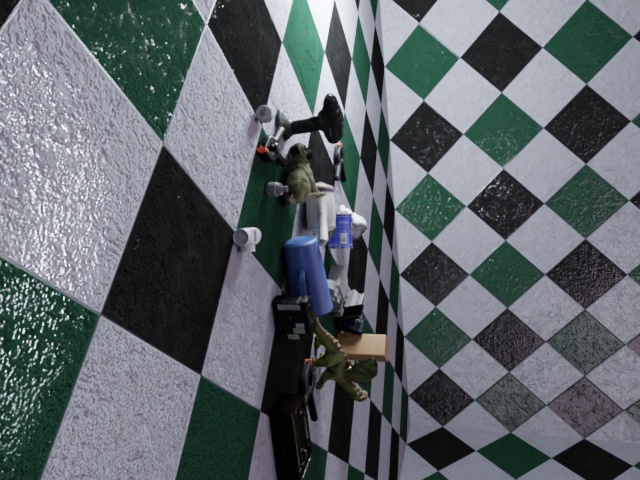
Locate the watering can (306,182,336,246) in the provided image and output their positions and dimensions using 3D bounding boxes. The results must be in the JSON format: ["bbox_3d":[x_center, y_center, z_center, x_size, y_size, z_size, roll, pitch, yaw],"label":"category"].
[{"bbox_3d":[0.005,-0.088,1.754,0.348,0.104,0.224,-153,-119,-86],"label":"watering can"}]

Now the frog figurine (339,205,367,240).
[{"bbox_3d":[0.129,-0.089,2.212,0.139,0.123,0.157,-134,-158,-65],"label":"frog figurine"}]

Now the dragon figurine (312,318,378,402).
[{"bbox_3d":[0.090,0.423,1.822,0.125,0.243,0.402,-56,143,-54],"label":"dragon figurine"}]
